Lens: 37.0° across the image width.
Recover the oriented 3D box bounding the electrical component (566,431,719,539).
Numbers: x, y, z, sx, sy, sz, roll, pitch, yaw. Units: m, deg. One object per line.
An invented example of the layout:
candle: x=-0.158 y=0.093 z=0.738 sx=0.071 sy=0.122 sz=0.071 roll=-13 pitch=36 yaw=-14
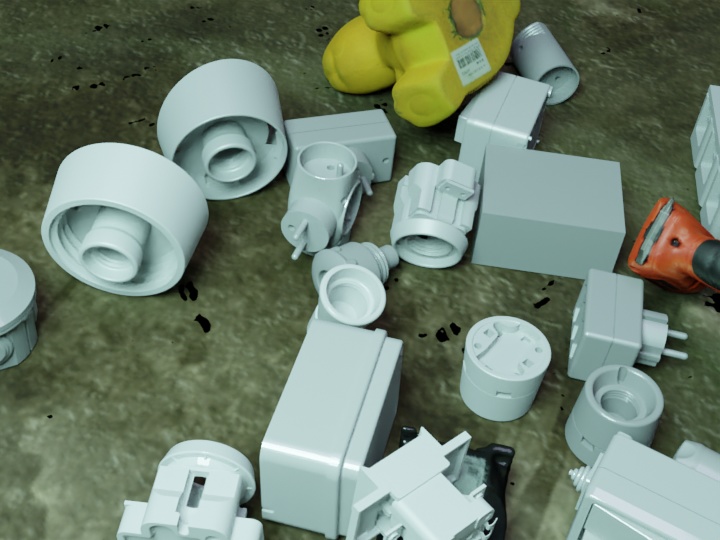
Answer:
electrical component: x=0.163 y=0.146 z=0.625 sx=0.096 sy=0.061 sz=0.061 roll=25 pitch=47 yaw=18

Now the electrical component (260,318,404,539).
electrical component: x=-0.015 y=0.094 z=0.645 sx=0.057 sy=0.078 sz=0.113 roll=12 pitch=45 yaw=9

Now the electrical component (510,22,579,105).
electrical component: x=0.164 y=-0.192 z=0.981 sx=0.043 sy=0.043 sz=0.081 roll=-7 pitch=46 yaw=-14

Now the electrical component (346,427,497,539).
electrical component: x=0.034 y=0.127 z=0.575 sx=0.081 sy=0.042 sz=0.064 roll=-27 pitch=55 yaw=-30

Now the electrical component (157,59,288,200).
electrical component: x=-0.104 y=-0.104 z=0.822 sx=0.099 sy=0.099 sz=0.064 roll=-8 pitch=52 yaw=-15

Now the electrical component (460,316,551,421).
electrical component: x=0.094 y=0.066 z=0.708 sx=0.055 sy=0.047 sz=0.055 roll=3 pitch=45 yaw=-3

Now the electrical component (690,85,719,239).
electrical component: x=0.324 y=-0.075 z=0.869 sx=0.089 sy=0.061 sz=0.150 roll=9 pitch=44 yaw=3

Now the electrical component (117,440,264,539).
electrical component: x=-0.091 y=0.134 z=0.610 sx=0.078 sy=0.058 sz=0.057 roll=5 pitch=46 yaw=5

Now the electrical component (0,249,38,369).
electrical component: x=-0.252 y=0.027 z=0.704 sx=0.080 sy=0.051 sz=0.080 roll=3 pitch=45 yaw=-3

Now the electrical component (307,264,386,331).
electrical component: x=-0.012 y=0.030 z=0.718 sx=0.044 sy=0.065 sz=0.044 roll=7 pitch=60 yaw=-13

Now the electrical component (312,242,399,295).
electrical component: x=0.000 y=0.000 z=0.767 sx=0.062 sy=0.048 sz=0.048 roll=-25 pitch=52 yaw=-36

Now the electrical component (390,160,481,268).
electrical component: x=0.054 y=-0.038 z=0.795 sx=0.058 sy=0.078 sz=0.057 roll=21 pitch=62 yaw=-17

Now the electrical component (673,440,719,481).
electrical component: x=0.217 y=0.135 z=0.656 sx=0.062 sy=0.043 sz=0.043 roll=27 pitch=48 yaw=18

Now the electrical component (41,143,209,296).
electrical component: x=-0.163 y=-0.027 z=0.733 sx=0.108 sy=0.108 sz=0.060 roll=9 pitch=50 yaw=2

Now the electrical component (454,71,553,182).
electrical component: x=0.117 y=-0.119 z=0.888 sx=0.061 sy=0.061 sz=0.096 roll=18 pitch=45 yaw=11

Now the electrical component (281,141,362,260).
electrical component: x=-0.032 y=-0.040 z=0.779 sx=0.044 sy=0.077 sz=0.079 roll=18 pitch=46 yaw=11

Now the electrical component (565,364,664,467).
electrical component: x=0.164 y=0.094 z=0.688 sx=0.055 sy=0.047 sz=0.055 roll=3 pitch=45 yaw=-3

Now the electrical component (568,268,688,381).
electrical component: x=0.188 y=0.044 z=0.742 sx=0.077 sy=0.047 sz=0.065 roll=13 pitch=45 yaw=4

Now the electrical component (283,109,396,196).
electrical component: x=-0.012 y=-0.082 z=0.846 sx=0.083 sy=0.047 sz=0.075 roll=-9 pitch=47 yaw=-15
